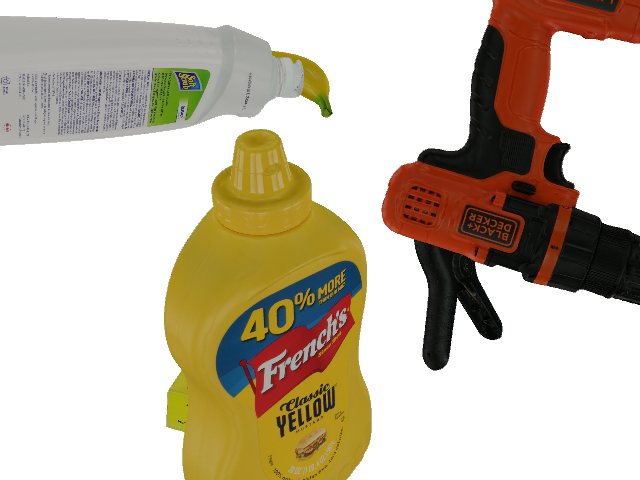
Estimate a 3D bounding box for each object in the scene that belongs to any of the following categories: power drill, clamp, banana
[{"bbox_3d":[0.146,-0.066,0.643,0.184,0.188,0.057,17,6,5],"label":"power drill"},{"bbox_3d":[0.116,0.033,0.983,0.039,0.171,0.120,-11,12,34],"label":"clamp"},{"bbox_3d":[-0.071,-0.174,1.129,0.198,0.037,0.069,10,44,19],"label":"banana"}]

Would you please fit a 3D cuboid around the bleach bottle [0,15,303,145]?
[{"bbox_3d":[-0.138,-0.117,0.803,0.250,0.068,0.103,-2,-37,-17],"label":"bleach bottle"}]

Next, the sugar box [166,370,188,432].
[{"bbox_3d":[-0.059,0.106,0.931,0.093,0.048,0.176,12,32,9],"label":"sugar box"}]

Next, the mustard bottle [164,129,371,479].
[{"bbox_3d":[-0.022,0.038,0.475,0.096,0.192,0.058,-24,40,-29],"label":"mustard bottle"}]
